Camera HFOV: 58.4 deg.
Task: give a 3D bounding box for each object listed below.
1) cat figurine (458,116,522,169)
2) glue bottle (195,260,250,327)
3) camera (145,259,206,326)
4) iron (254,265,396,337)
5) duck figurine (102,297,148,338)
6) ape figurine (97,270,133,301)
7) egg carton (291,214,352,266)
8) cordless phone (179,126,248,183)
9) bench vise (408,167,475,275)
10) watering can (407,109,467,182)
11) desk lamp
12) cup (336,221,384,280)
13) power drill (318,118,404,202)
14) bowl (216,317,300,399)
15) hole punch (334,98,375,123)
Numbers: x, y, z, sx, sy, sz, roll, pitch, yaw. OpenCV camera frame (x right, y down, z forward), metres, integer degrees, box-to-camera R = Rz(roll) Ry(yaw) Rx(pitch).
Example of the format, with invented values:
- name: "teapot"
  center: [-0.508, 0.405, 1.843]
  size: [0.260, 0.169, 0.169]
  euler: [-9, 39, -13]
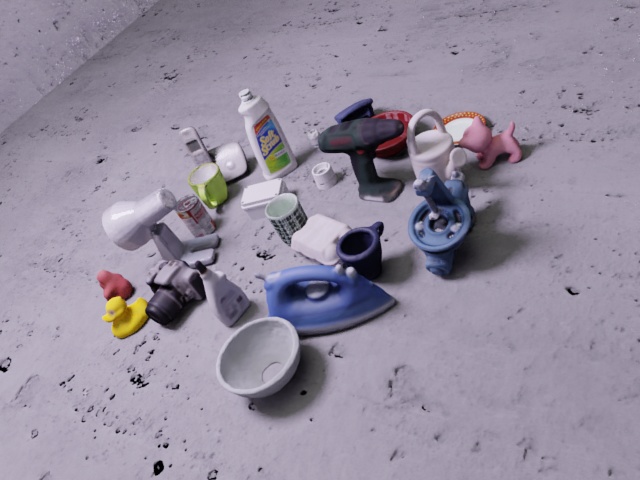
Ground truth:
- name: "cat figurine"
  center: [0.368, -0.220, 1.251]
  size: [0.127, 0.118, 0.067]
  euler: [-15, 42, 15]
- name: "glue bottle"
  center: [-0.211, 0.101, 1.188]
  size: [0.037, 0.174, 0.078]
  euler: [19, 59, 41]
- name: "camera"
  center: [-0.350, 0.116, 1.307]
  size: [0.142, 0.101, 0.137]
  euler: [9, 52, 35]
- name: "iron"
  center: [0.003, 0.094, 1.101]
  size: [0.257, 0.142, 0.118]
  euler: [-11, 43, 19]
- name: "duck figurine"
  center: [-0.453, 0.165, 1.324]
  size: [0.105, 0.086, 0.077]
  euler: [-42, 42, -17]
- name: "ape figurine"
  center: [-0.514, 0.108, 1.414]
  size: [0.076, 0.092, 0.078]
  euler: [-1, 47, 29]
- name: "egg carton"
  center: [0.011, 0.004, 1.248]
  size: [0.149, 0.070, 0.107]
  euler: [22, 60, 43]
- name: "cordless phone"
  center: [-0.296, -0.247, 1.597]
  size: [0.147, 0.185, 0.094]
  euler: [-23, 40, 6]
- name: "bench vise"
  center: [0.221, -0.070, 1.093]
  size: [0.121, 0.220, 0.207]
  euler: [-11, 43, 20]
- name: "watering can"
  center: [0.246, -0.192, 1.229]
  size: [0.172, 0.195, 0.101]
  euler: [13, 54, 38]
- name: "desk lamp"
  center: [-0.385, -0.025, 1.388]
  size: [0.203, 0.214, 0.118]
  euler: [-16, 41, 14]
- name: "cup"
  center: [0.097, 0.026, 1.158]
  size: [0.118, 0.095, 0.091]
  euler: [-45, 43, -20]
- name: "power drill"
  center: [0.111, -0.186, 1.286]
  size: [0.228, 0.209, 0.076]
  euler: [9, 52, 36]
- name: "bowl"
  center: [-0.104, 0.231, 1.068]
  size: [0.167, 0.075, 0.167]
  euler: [-15, 41, 14]
- name: "hole punch"
  center: [0.093, -0.341, 1.554]
  size: [0.108, 0.091, 0.100]
  euler: [-31, 40, -3]
